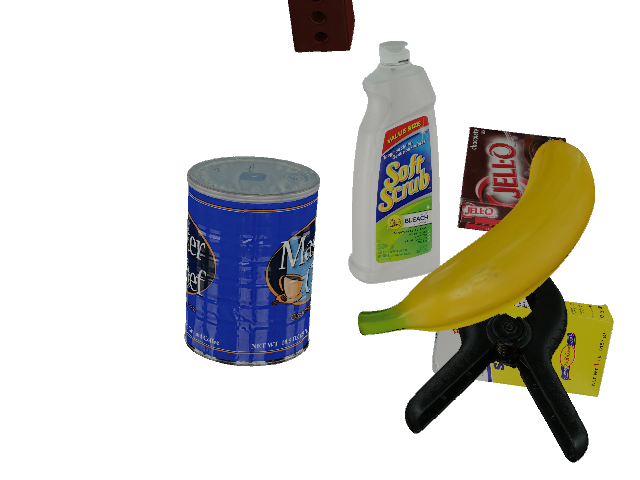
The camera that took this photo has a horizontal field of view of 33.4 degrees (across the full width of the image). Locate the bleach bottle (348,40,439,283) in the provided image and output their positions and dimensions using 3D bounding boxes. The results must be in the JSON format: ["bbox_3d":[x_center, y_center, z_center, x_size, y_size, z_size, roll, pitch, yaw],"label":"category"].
[{"bbox_3d":[0.075,-0.084,1.134,0.102,0.251,0.068,-10,23,-13],"label":"bleach bottle"}]

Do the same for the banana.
[{"bbox_3d":[0.101,-0.007,0.553,0.070,0.037,0.197,16,39,37],"label":"banana"}]

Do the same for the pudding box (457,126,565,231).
[{"bbox_3d":[0.172,-0.052,0.957,0.090,0.039,0.113,8,40,6],"label":"pudding box"}]

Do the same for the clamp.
[{"bbox_3d":[0.121,0.075,0.751,0.120,0.171,0.039,6,-41,0],"label":"clamp"}]

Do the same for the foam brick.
[{"bbox_3d":[0.001,-0.215,0.959,0.053,0.051,0.078,0,-44,9],"label":"foam brick"}]

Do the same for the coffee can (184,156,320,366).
[{"bbox_3d":[-0.056,0.014,0.846,0.103,0.140,0.103,3,20,-1],"label":"coffee can"}]

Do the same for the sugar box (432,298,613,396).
[{"bbox_3d":[0.210,0.106,1.125,0.176,0.093,0.048,6,21,3],"label":"sugar box"}]
